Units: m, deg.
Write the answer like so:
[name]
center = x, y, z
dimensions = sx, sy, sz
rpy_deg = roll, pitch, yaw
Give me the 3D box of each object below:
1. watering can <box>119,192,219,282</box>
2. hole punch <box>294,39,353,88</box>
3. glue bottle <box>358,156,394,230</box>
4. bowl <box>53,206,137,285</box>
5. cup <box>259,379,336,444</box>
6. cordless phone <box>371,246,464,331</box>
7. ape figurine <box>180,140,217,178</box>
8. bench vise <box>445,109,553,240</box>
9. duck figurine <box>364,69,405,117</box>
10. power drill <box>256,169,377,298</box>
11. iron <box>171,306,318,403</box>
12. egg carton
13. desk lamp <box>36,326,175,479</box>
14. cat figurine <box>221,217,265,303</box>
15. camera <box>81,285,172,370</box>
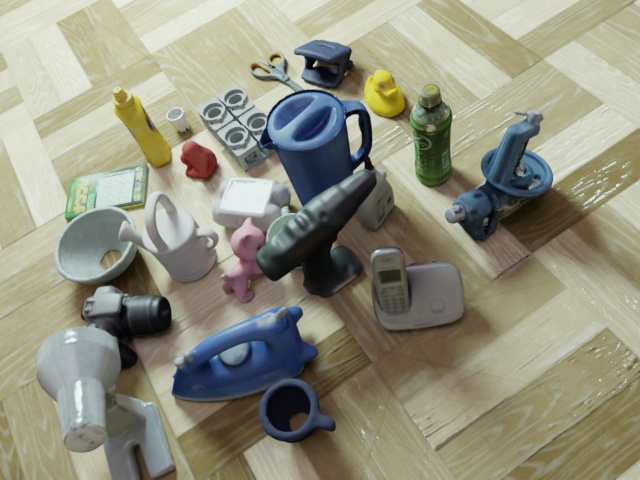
[watering can]
center = -0.274, -0.008, 1.028
dimensions = 0.173, 0.194, 0.100
rpy_deg = -20, 57, 0
[hole punch]
center = 0.008, -0.408, 1.269
dimensions = 0.108, 0.091, 0.101
rpy_deg = 21, 66, 23
[glue bottle]
center = 0.094, -0.091, 1.011
dimensions = 0.037, 0.173, 0.078
rpy_deg = 28, 69, 26
[bowl]
center = -0.422, 0.021, 1.114
dimensions = 0.167, 0.075, 0.167
rpy_deg = -5, 59, 9
[cup]
center = -0.025, 0.271, 0.866
dimensions = 0.117, 0.095, 0.092
rpy_deg = 13, 63, 19
[cordless phone]
center = 0.150, 0.066, 0.897
dimensions = 0.147, 0.185, 0.094
rpy_deg = -11, 58, 6
[ape figurine]
center = -0.257, -0.171, 1.183
dimensions = 0.076, 0.092, 0.077
rpy_deg = -29, 58, -6
[bench vise]
center = 0.306, -0.099, 0.942
dimensions = 0.121, 0.220, 0.208
rpy_deg = 32, 71, 27
[duck figurine]
center = 0.131, -0.317, 1.190
dimensions = 0.077, 0.086, 0.104
rpy_deg = -32, 58, -7
[power drill]
center = 0.009, 0.003, 0.952
dimensions = 0.230, 0.209, 0.075
rpy_deg = -36, 59, -10
[iron]
center = -0.142, 0.181, 0.918
dimensions = 0.258, 0.142, 0.118
rpy_deg = -23, 57, -2
[egg carton]
center = -0.133, -0.067, 1.107
dimensions = 0.150, 0.069, 0.107
rpy_deg = 6, 61, 16
[desk lamp]
center = -0.328, 0.257, 0.869
dimensions = 0.118, 0.214, 0.202
rpy_deg = -29, 58, -5
[cat figurine]
center = -0.135, 0.030, 1.021
dimensions = 0.067, 0.118, 0.128
rpy_deg = 23, 67, 24
[camera]
center = -0.341, 0.146, 1.007
dimensions = 0.136, 0.101, 0.143
rpy_deg = -6, 58, 9
